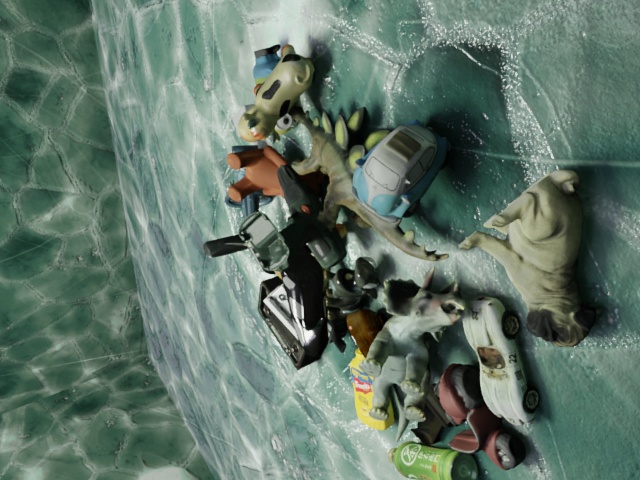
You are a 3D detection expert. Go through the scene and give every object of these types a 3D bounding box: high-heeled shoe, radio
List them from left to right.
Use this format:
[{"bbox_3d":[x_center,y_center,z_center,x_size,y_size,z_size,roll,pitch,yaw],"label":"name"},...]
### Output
[{"bbox_3d":[-0.077,0.213,1.395,0.230,0.073,0.131,52,145,32],"label":"radio"},{"bbox_3d":[-0.041,0.123,1.158,0.145,0.086,0.249,111,142,-52],"label":"high-heeled shoe"}]

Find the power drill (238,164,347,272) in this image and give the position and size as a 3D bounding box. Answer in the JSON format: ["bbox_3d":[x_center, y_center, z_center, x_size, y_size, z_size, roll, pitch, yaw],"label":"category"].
[{"bbox_3d":[-0.059,-0.034,1.008,0.086,0.207,0.232,-38,84,29],"label":"power drill"}]

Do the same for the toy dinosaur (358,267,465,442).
[{"bbox_3d":[0.152,0.204,0.955,0.131,0.192,0.404,18,145,14],"label":"toy dinosaur"}]

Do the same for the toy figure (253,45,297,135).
[{"bbox_3d":[-0.096,-0.313,1.135,0.089,0.082,0.180,-147,41,-65],"label":"toy figure"}]

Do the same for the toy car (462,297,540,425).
[{"bbox_3d":[0.271,0.184,0.811,0.073,0.056,0.201,-10,96,60],"label":"toy car"}]

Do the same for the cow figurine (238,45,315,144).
[{"bbox_3d":[-0.084,-0.264,1.023,0.195,0.085,0.127,-47,30,18],"label":"cow figurine"}]

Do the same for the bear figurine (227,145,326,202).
[{"bbox_3d":[-0.090,-0.121,1.151,0.196,0.132,0.120,33,134,30],"label":"bear figurine"}]

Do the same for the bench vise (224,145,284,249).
[{"bbox_3d":[-0.171,-0.103,1.313,0.223,0.129,0.240,140,127,-67],"label":"bench vise"}]

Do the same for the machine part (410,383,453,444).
[{"bbox_3d":[0.216,0.335,1.008,0.084,0.039,0.138,44,139,31],"label":"machine part"}]

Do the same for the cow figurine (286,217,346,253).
[{"bbox_3d":[-0.003,-0.003,1.157,0.168,0.068,0.098,20,122,54],"label":"cow figurine"}]

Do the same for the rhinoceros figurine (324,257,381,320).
[{"bbox_3d":[0.064,0.099,1.066,0.190,0.112,0.073,98,173,-59],"label":"rhinoceros figurine"}]

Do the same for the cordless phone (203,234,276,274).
[{"bbox_3d":[-0.197,0.033,1.387,0.147,0.184,0.088,59,144,22],"label":"cordless phone"}]

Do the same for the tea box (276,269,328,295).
[{"bbox_3d":[-0.054,0.059,1.276,0.170,0.068,0.098,45,141,39],"label":"tea box"}]

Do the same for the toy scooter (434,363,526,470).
[{"bbox_3d":[0.247,0.298,0.898,0.184,0.075,0.135,60,147,12],"label":"toy scooter"}]

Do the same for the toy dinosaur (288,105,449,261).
[{"bbox_3d":[0.063,-0.107,0.953,0.472,0.105,0.198,55,146,28],"label":"toy dinosaur"}]

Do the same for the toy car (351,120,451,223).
[{"bbox_3d":[0.121,-0.111,0.785,0.109,0.161,0.103,41,175,16],"label":"toy car"}]

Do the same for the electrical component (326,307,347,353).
[{"bbox_3d":[0.036,0.196,1.221,0.119,0.048,0.074,47,142,36],"label":"electrical component"}]

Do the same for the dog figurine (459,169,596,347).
[{"bbox_3d":[0.297,0.027,0.662,0.190,0.121,0.172,50,150,10],"label":"dog figurine"}]
